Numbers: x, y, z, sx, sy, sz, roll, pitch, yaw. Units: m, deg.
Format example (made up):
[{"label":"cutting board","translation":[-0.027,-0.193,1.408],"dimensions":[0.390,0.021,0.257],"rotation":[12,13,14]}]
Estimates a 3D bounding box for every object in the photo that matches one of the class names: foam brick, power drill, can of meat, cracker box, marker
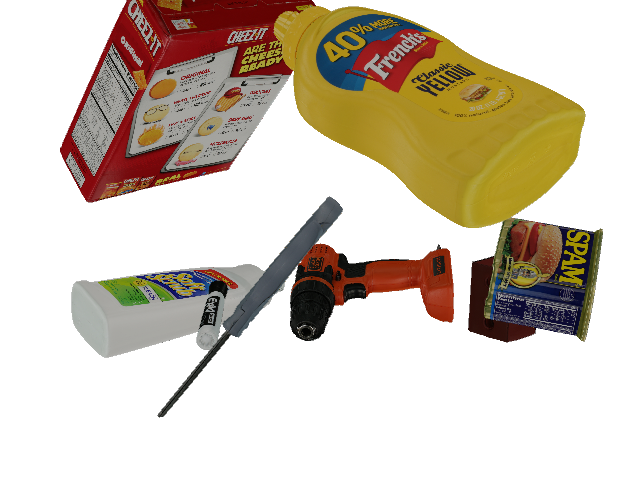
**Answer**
[{"label":"foam brick","translation":[0.189,0.059,1.103],"dimensions":[0.051,0.078,0.053],"rotation":[-14,20,-43]},{"label":"power drill","translation":[0.059,0.058,1.235],"dimensions":[0.187,0.057,0.184],"rotation":[1,28,5]},{"label":"can of meat","translation":[0.187,0.029,0.893],"dimensions":[0.084,0.057,0.102],"rotation":[10,42,13]},{"label":"cracker box","translation":[-0.117,-0.135,0.928],"dimensions":[0.163,0.072,0.214],"rotation":[-17,-24,-40]},{"label":"marker","translation":[-0.100,0.067,0.995],"dimensions":[0.020,0.020,0.121],"rotation":[0,21,0]}]

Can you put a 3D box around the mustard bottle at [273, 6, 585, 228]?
[{"label":"mustard bottle","translation":[0.042,-0.082,0.589],"dimensions":[0.096,0.058,0.192],"rotation":[-32,51,-29]}]

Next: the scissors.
[{"label":"scissors","translation":[-0.053,0.051,0.727],"dimensions":[0.016,0.202,0.096],"rotation":[39,1,0]}]

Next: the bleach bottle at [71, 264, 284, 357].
[{"label":"bleach bottle","translation":[-0.159,0.069,1.266],"dimensions":[0.250,0.068,0.103],"rotation":[-12,32,-33]}]
